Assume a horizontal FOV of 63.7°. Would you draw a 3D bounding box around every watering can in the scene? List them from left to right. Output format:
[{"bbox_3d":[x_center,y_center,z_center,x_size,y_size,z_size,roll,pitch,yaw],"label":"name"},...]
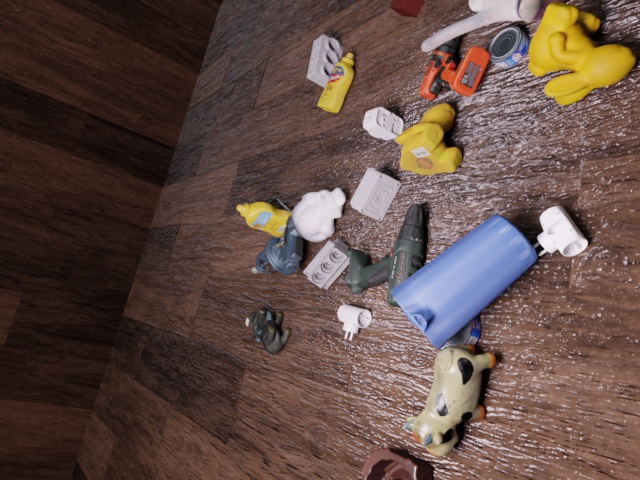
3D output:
[{"bbox_3d":[0.391,-0.508,1.095,0.347,0.102,0.228,-44,35,3],"label":"watering can"}]

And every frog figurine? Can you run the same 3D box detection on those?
[{"bbox_3d":[0.004,-0.072,1.427,0.157,0.124,0.138,-25,85,37],"label":"frog figurine"}]
